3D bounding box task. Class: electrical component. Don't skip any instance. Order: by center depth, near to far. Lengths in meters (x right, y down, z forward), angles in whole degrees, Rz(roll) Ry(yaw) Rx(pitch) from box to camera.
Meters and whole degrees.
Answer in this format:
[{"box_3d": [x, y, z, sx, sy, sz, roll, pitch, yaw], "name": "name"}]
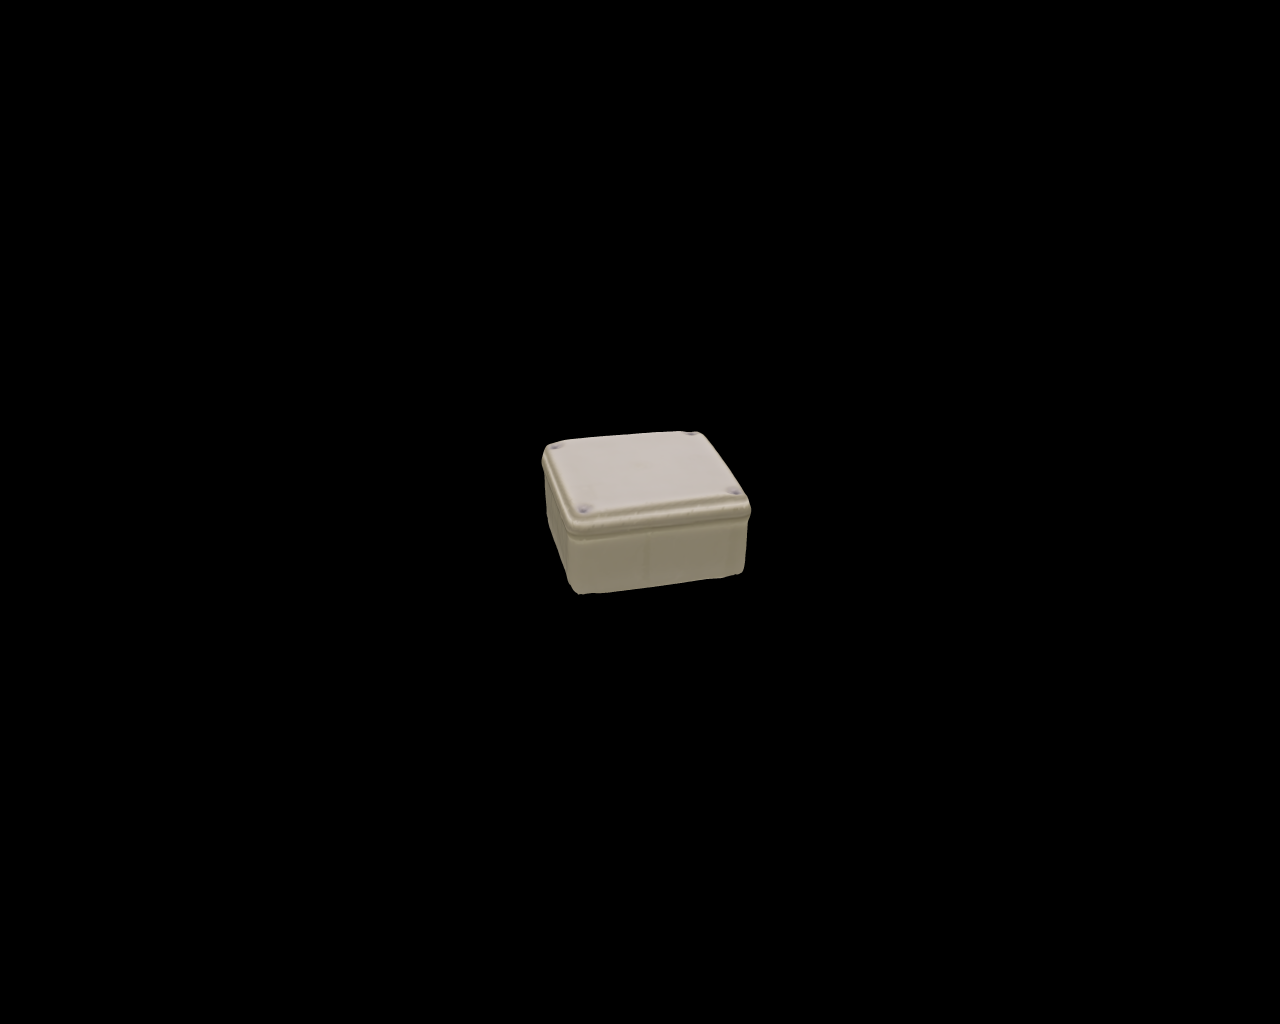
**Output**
[{"box_3d": [0.001, -0.003, 0.650, 0.109, 0.056, 0.109, -6, 28, -12], "name": "electrical component"}]
